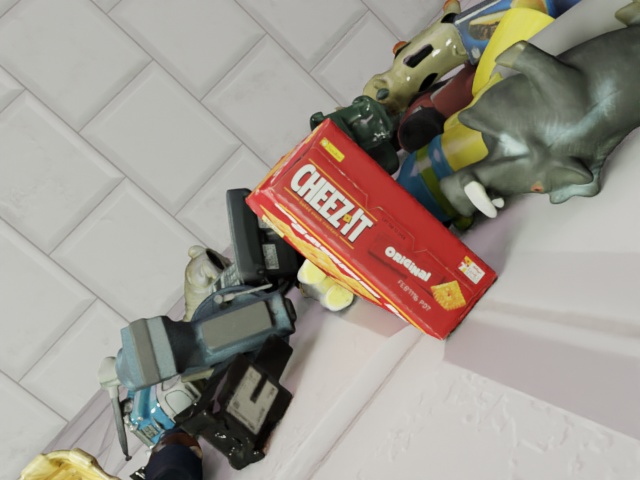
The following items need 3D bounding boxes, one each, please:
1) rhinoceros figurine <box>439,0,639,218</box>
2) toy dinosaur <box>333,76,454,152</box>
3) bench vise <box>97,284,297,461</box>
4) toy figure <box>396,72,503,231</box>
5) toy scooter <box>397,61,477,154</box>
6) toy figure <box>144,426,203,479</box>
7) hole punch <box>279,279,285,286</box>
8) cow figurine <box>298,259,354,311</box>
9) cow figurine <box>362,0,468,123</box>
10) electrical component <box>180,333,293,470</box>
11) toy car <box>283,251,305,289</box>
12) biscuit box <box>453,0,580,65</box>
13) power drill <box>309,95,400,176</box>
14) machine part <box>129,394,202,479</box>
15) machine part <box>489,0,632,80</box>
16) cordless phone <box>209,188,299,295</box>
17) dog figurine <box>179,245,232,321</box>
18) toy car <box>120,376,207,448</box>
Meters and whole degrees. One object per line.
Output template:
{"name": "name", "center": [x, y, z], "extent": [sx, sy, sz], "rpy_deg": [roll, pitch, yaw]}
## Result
{"name": "rhinoceros figurine", "center": [0.166, -0.084, 0.361], "extent": [0.190, 0.112, 0.073], "rpy_deg": [-30, 0, 22]}
{"name": "toy dinosaur", "center": [0.119, -0.191, 0.919], "extent": [0.405, 0.131, 0.192], "rpy_deg": [-33, 30, 37]}
{"name": "bench vise", "center": [-0.128, 0.130, 0.631], "extent": [0.224, 0.129, 0.240], "rpy_deg": [-31, -14, -5]}
{"name": "toy figure", "center": [0.134, -0.065, 0.471], "extent": [0.180, 0.082, 0.089], "rpy_deg": [-33, 35, 28]}
{"name": "toy scooter", "center": [0.188, -0.193, 0.738], "extent": [0.184, 0.075, 0.135], "rpy_deg": [-36, 14, 34]}
{"name": "toy figure", "center": [-0.154, 0.235, 0.561], "extent": [0.064, 0.057, 0.154], "rpy_deg": [-8, -3, -14]}
{"name": "hole punch", "center": [-0.076, 0.026, 0.908], "extent": [0.116, 0.092, 0.142], "rpy_deg": [-43, -3, -1]}
{"name": "cow figurine", "center": [0.041, 0.003, 0.630], "extent": [0.167, 0.068, 0.098], "rpy_deg": [-49, 5, -13]}
{"name": "cow figurine", "center": [0.146, -0.252, 0.797], "extent": [0.195, 0.085, 0.127], "rpy_deg": [-32, 30, 28]}
{"name": "electrical component", "center": [-0.070, 0.145, 0.515], "extent": [0.048, 0.075, 0.119], "rpy_deg": [-39, 18, 36]}
{"name": "toy car", "center": [-0.002, -0.002, 0.743], "extent": [0.202, 0.089, 0.053], "rpy_deg": [-39, 2, 45]}
{"name": "biscuit box", "center": [0.266, -0.285, 0.642], "extent": [0.203, 0.059, 0.063], "rpy_deg": [-21, 21, 24]}
{"name": "power drill", "center": [0.018, -0.099, 0.759], "extent": [0.232, 0.086, 0.207], "rpy_deg": [-25, -21, -14]}
{"name": "machine part", "center": [-0.175, 0.244, 0.669], "extent": [0.084, 0.039, 0.139], "rpy_deg": [-29, 19, 45]}
{"name": "machine part", "center": [0.231, -0.162, 0.451], "extent": [0.079, 0.079, 0.243], "rpy_deg": [-53, 11, -29]}
{"name": "cordless phone", "center": [-0.117, 0.024, 0.758], "extent": [0.184, 0.089, 0.146], "rpy_deg": [-36, 59, 49]}
{"name": "dog figurine", "center": [-0.249, 0.123, 1.065], "extent": [0.190, 0.172, 0.121], "rpy_deg": [-38, 1, 8]}
{"name": "toy car", "center": [-0.214, 0.213, 0.774], "extent": [0.103, 0.109, 0.162], "rpy_deg": [-27, 24, 12]}
